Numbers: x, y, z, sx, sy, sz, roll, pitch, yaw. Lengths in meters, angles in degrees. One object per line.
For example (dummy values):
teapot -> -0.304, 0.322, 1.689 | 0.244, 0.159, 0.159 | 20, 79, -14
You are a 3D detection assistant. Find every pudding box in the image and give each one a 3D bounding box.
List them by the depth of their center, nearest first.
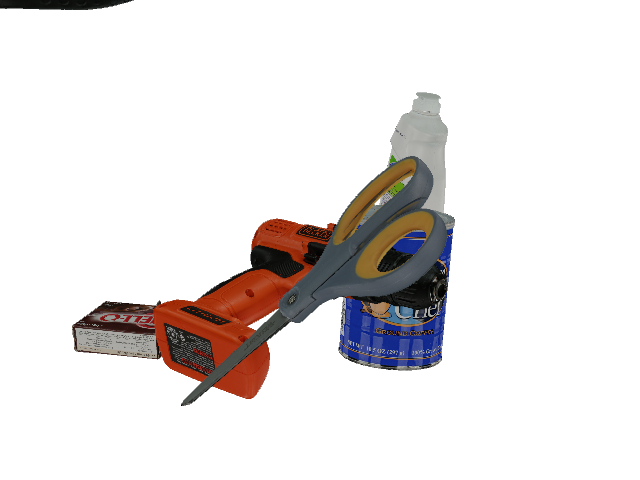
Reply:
pudding box -> -0.230, 0.108, 1.295 | 0.114, 0.039, 0.090 | 2, 15, 15

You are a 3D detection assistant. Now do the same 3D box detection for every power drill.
power drill -> -0.020, 0.049, 0.827 | 0.185, 0.057, 0.187 | 13, 32, 37

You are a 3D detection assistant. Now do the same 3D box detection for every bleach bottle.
bleach bottle -> 0.107, -0.042, 1.225 | 0.068, 0.251, 0.103 | -1, 22, -24

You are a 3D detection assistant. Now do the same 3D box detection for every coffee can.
coffee can -> 0.073, 0.043, 1.033 | 0.103, 0.140, 0.103 | 4, 11, -1

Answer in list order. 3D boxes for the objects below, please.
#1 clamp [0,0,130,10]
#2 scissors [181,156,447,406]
clamp -> -0.108, -0.158, 0.599 | 0.171, 0.039, 0.120 | -10, 24, -25
scissors -> -0.001, 0.038, 0.597 | 0.016, 0.202, 0.096 | 39, 2, -31
